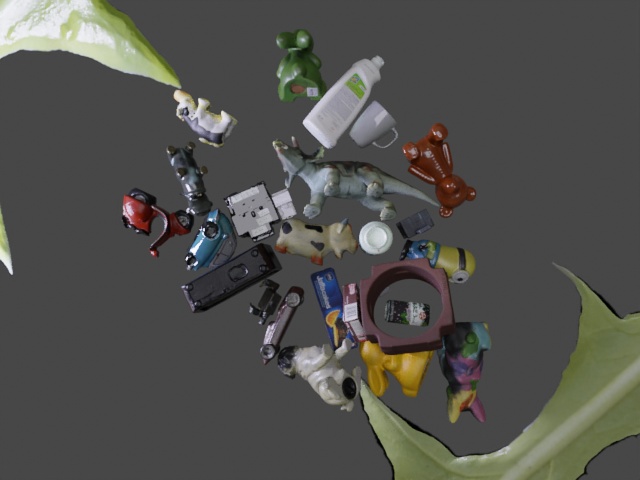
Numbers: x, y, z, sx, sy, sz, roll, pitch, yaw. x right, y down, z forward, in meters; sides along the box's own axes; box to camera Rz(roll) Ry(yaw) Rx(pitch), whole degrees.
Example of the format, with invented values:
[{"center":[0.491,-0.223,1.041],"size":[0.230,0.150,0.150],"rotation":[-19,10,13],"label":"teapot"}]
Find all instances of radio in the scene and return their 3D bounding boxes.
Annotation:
[{"center":[-0.209,0.091,1.283],"size":[0.230,0.131,0.073],"rotation":[-30,85,-1],"label":"radio"}]

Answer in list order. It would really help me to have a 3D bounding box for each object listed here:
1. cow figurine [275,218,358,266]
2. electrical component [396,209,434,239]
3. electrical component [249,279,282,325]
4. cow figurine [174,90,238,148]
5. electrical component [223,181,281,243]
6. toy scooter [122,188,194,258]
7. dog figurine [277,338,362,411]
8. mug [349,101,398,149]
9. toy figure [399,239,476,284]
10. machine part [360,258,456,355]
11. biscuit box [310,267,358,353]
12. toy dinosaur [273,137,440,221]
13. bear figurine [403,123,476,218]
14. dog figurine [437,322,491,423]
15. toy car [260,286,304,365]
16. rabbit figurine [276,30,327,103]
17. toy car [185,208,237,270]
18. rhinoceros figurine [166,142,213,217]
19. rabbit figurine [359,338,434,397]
[{"center":[-0.003,-0.004,1.311],"size":[0.195,0.085,0.127],"rotation":[15,89,6],"label":"cow figurine"},{"center":[0.230,-0.037,1.288],"size":[0.075,0.119,0.047],"rotation":[-28,88,2],"label":"electrical component"},{"center":[-0.134,0.147,1.313],"size":[0.045,0.078,0.102],"rotation":[28,93,-21],"label":"electrical component"},{"center":[-0.300,-0.302,1.341],"size":[0.167,0.068,0.098],"rotation":[29,94,3],"label":"cow figurine"},{"center":[-0.163,-0.063,1.328],"size":[0.115,0.058,0.134],"rotation":[-21,87,2],"label":"electrical component"},{"center":[-0.414,-0.037,1.324],"size":[0.184,0.075,0.135],"rotation":[27,89,-3],"label":"toy scooter"},{"center":[-0.010,0.320,1.254],"size":[0.191,0.121,0.172],"rotation":[-24,65,40],"label":"dog figurine"},{"center":[0.133,-0.269,1.327],"size":[0.107,0.081,0.109],"rotation":[-40,90,10],"label":"mug"},{"center":[0.288,0.045,1.302],"size":[0.180,0.082,0.089],"rotation":[22,89,5],"label":"toy figure"},{"center":[0.196,0.150,1.213],"size":[0.201,0.087,0.201],"rotation":[-10,60,13],"label":"machine part"},{"center":[0.034,0.170,1.309],"size":[0.063,0.059,0.202],"rotation":[-18,87,0],"label":"biscuit box"},{"center":[0.073,-0.144,1.294],"size":[0.405,0.131,0.192],"rotation":[8,43,-15],"label":"toy dinosaur"},{"center":[0.291,-0.160,1.292],"size":[0.120,0.132,0.196],"rotation":[-31,81,2],"label":"bear figurine"},{"center":[0.337,0.308,1.244],"size":[0.108,0.191,0.219],"rotation":[-1,71,-5],"label":"dog figurine"},{"center":[-0.095,0.203,1.296],"size":[0.053,0.089,0.202],"rotation":[27,89,2],"label":"toy car"},{"center":[-0.057,-0.445,1.314],"size":[0.121,0.159,0.170],"rotation":[-5,71,10],"label":"rabbit figurine"},{"center":[-0.256,0.011,1.305],"size":[0.103,0.109,0.161],"rotation":[28,97,-15],"label":"toy car"},{"center":[-0.320,-0.147,1.312],"size":[0.073,0.112,0.190],"rotation":[-17,72,-28],"label":"rhinoceros figurine"},{"center":[0.171,0.291,1.290],"size":[0.173,0.122,0.162],"rotation":[23,97,16],"label":"rabbit figurine"}]
